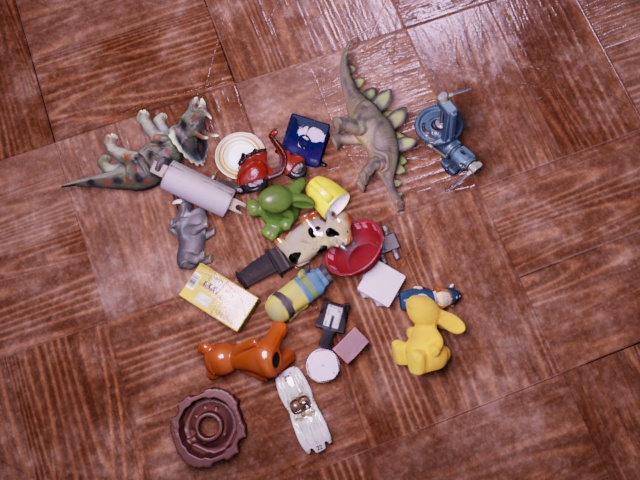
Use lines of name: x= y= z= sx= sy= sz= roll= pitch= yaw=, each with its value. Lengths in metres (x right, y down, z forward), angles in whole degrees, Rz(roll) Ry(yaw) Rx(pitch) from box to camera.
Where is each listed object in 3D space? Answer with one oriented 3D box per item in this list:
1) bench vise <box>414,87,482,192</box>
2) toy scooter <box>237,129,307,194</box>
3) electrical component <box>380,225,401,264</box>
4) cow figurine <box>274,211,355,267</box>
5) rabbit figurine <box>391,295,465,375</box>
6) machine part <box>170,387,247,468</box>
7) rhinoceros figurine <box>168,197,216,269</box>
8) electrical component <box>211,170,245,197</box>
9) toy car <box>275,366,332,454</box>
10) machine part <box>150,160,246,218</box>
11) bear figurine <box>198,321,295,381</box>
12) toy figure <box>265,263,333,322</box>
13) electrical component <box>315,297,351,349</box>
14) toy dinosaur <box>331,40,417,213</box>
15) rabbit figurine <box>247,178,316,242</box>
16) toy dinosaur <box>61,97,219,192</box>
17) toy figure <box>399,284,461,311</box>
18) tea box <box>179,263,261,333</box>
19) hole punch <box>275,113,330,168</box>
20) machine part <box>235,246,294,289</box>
bench vise: x=0.315 y=-0.265 z=1.325 sx=0.129 sy=0.240 sz=0.224 roll=-26 pitch=63 yaw=-2
toy scooter: x=-0.132 y=-0.199 z=1.342 sx=0.184 sy=0.075 sz=0.135 roll=-20 pitch=100 yaw=-10
electrical component: x=0.165 y=0.012 z=1.359 sx=0.063 sy=0.021 sz=0.094 roll=-20 pitch=80 yaw=-5
cow figurine: x=-0.003 y=-0.004 z=1.297 sx=0.195 sy=0.085 sz=0.127 roll=-37 pitch=87 yaw=26
rabbit figurine: x=0.252 y=0.210 z=1.250 sx=0.162 sy=0.122 sz=0.173 roll=-9 pitch=94 yaw=-10
machine part: x=-0.256 y=0.430 z=1.242 sx=0.179 sy=0.056 sz=0.179 roll=0 pitch=78 yaw=0
rhinoceros figurine: x=-0.322 y=-0.021 z=1.340 sx=0.112 sy=0.073 sz=0.190 roll=-6 pitch=79 yaw=9
electrical component: x=-0.245 y=-0.130 z=1.375 sx=0.102 sy=0.045 sz=0.078 roll=21 pitch=76 yaw=4
toy car: x=-0.040 y=0.395 z=1.252 sx=0.073 sy=0.056 sz=0.202 roll=-24 pitch=78 yaw=-6
machine part: x=-0.297 y=-0.123 z=1.308 sx=0.243 sy=0.079 sz=0.079 roll=25 pitch=78 yaw=-12
bear figurine: x=-0.176 y=0.268 z=1.264 sx=0.196 sy=0.132 sz=0.120 roll=-4 pitch=113 yaw=27
toy figure: x=-0.052 y=0.126 z=1.297 sx=0.180 sy=0.089 sz=0.082 roll=-34 pitch=73 yaw=-5
electrical component: x=0.028 y=0.203 z=1.301 sx=0.075 sy=0.047 sz=0.119 roll=12 pitch=78 yaw=2
toy dinosaur: x=0.127 y=-0.292 z=1.392 sx=0.199 sy=0.105 sz=0.471 roll=-24 pitch=88 yaw=-14
rabbit figurine: x=-0.093 y=-0.080 z=1.301 sx=0.159 sy=0.170 sz=0.121 roll=-22 pitch=79 yaw=-5
toy dinosaur: x=-0.434 y=-0.201 z=1.359 sx=0.405 sy=0.131 sz=0.192 roll=-42 pitch=81 yaw=-3
toy figure: x=0.272 y=0.145 z=1.315 sx=0.155 sy=0.058 sz=0.064 roll=-5 pitch=122 yaw=-2
tea box: x=-0.240 y=0.140 z=1.301 sx=0.170 sy=0.068 sz=0.098 roll=33 pitch=80 yaw=5
hole punch: x=-0.037 y=-0.257 z=1.387 sx=0.142 sy=0.092 sz=0.115 roll=18 pitch=81 yaw=0
machine part: x=-0.141 y=0.072 z=1.335 sx=0.139 sy=0.039 sz=0.084 roll=-27 pitch=84 yaw=-8
